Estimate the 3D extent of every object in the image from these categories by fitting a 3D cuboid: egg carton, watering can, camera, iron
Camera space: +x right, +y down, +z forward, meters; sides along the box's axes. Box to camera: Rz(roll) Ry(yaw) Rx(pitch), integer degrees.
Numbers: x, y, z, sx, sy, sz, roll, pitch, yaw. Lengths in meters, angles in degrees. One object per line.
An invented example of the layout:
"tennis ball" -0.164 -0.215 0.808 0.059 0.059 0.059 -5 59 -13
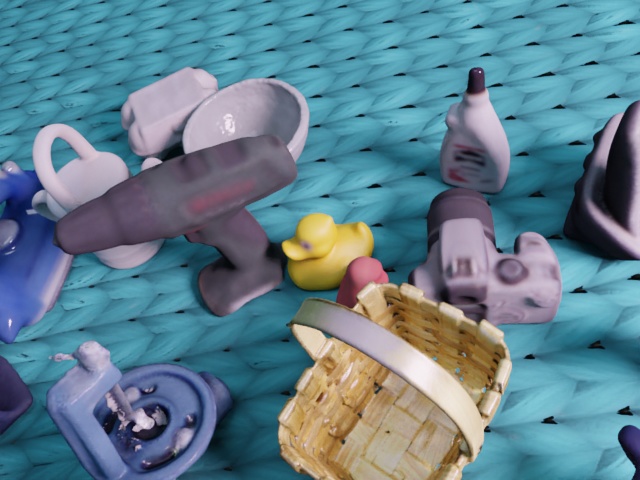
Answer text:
"egg carton" -0.205 -0.177 0.810 0.150 0.069 0.107 -28 56 -4
"watering can" -0.258 -0.058 0.671 0.173 0.194 0.100 -25 55 -2
"camera" 0.160 0.010 0.577 0.143 0.101 0.137 -4 57 12
"iron" -0.389 -0.009 0.705 0.118 0.142 0.258 -1 58 14

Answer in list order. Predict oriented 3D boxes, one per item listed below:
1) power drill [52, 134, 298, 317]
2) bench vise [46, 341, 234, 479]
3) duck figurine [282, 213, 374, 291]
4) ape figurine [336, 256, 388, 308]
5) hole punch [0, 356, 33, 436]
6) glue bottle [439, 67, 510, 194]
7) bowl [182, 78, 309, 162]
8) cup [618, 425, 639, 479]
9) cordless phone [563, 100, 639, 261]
"power drill" -0.119 -0.007 0.594 0.230 0.209 0.075 -32 56 -7
"bench vise" -0.167 0.184 0.477 0.121 0.220 0.207 8 60 19
"duck figurine" 0.006 0.002 0.631 0.104 0.086 0.077 -24 55 -2
"ape figurine" 0.050 0.050 0.585 0.076 0.092 0.078 -9 56 9
"hole punch" -0.389 0.172 0.619 0.108 0.091 0.101 33 71 30
"glue bottle" 0.165 -0.117 0.614 0.078 0.173 0.037 12 62 21
"bowl" -0.087 -0.126 0.744 0.167 0.075 0.167 -7 57 10
"cup" 0.262 0.203 0.431 0.092 0.095 0.117 -29 56 -5
"cordless phone" 0.303 -0.081 0.548 0.094 0.185 0.148 15 63 23
